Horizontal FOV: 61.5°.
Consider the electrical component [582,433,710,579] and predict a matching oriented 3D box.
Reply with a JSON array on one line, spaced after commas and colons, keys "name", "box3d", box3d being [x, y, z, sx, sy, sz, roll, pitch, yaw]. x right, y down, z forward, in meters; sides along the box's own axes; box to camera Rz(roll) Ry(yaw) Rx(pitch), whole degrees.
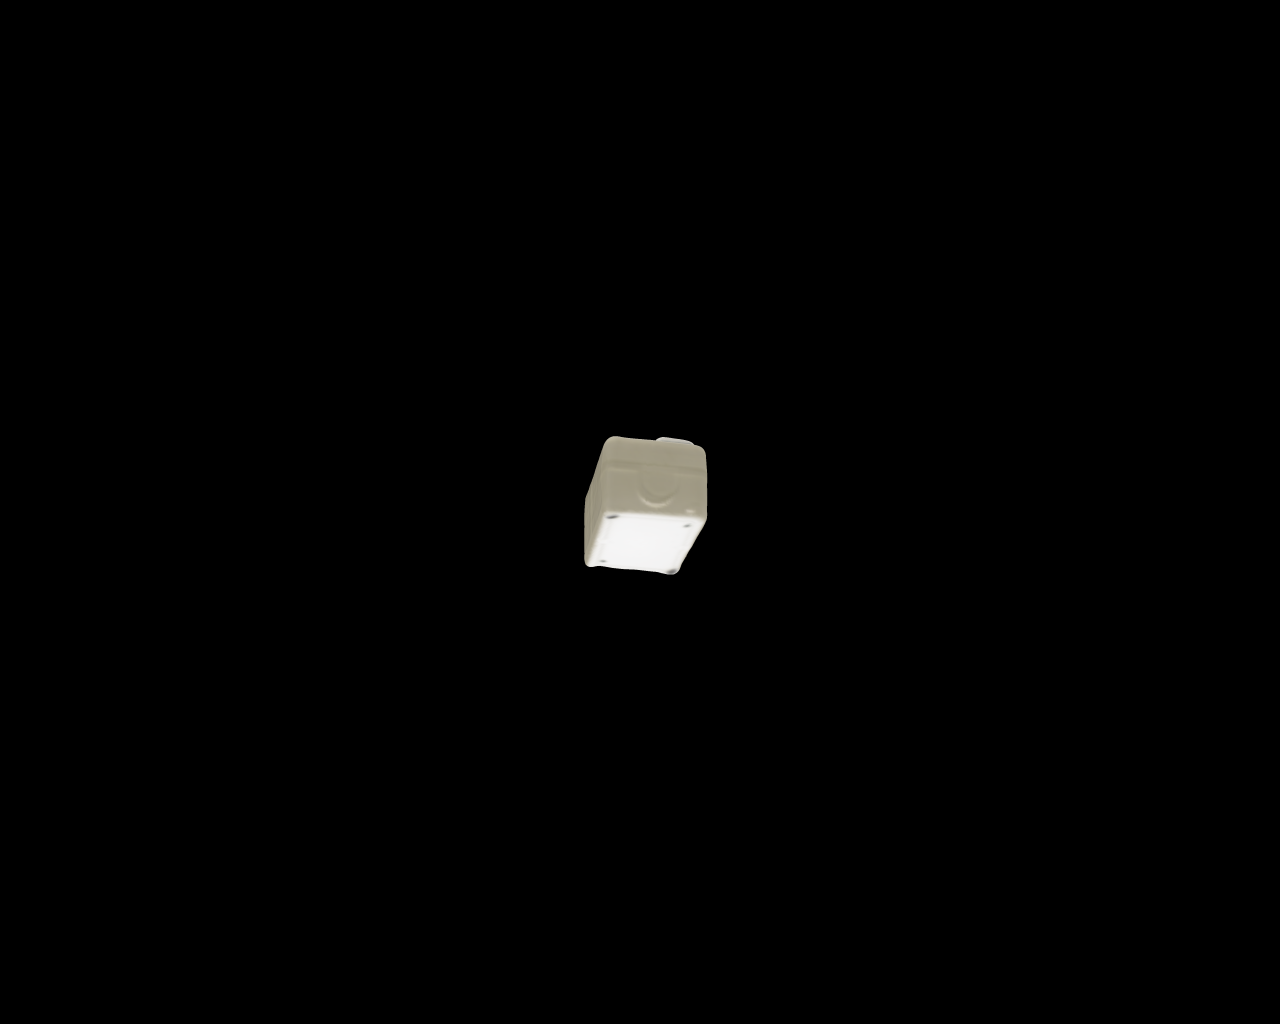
[{"name": "electrical component", "box3d": [0.001, -0.003, 0.650, 0.062, 0.061, 0.096, 5, -28, -10]}]
